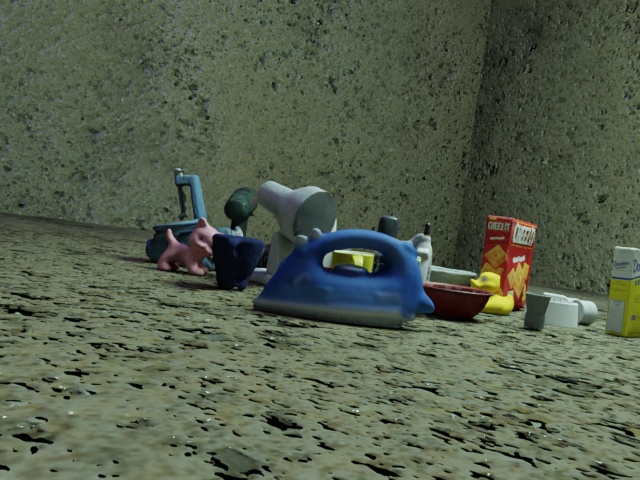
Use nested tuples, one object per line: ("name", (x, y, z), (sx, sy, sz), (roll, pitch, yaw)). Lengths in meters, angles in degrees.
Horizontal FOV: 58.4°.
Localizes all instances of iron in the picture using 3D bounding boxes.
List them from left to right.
("iron", (0.039, 0.046, 0.841), (0.259, 0.141, 0.118), (8, 1, -16))

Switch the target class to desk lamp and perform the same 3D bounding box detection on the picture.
("desk lamp", (-0.075, -0.012, 1.176), (0.202, 0.213, 0.118), (9, 1, 42))

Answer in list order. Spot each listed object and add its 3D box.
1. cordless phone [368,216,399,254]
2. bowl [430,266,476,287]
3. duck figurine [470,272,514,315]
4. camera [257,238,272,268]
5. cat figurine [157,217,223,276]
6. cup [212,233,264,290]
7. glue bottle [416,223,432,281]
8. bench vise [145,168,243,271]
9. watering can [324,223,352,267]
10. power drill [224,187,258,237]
("cordless phone", (0.124, 0.026, 1.430), (0.147, 0.185, 0.094), (8, 1, -8))
("bowl", (0.300, 0.107, 1.425), (0.167, 0.075, 0.167), (8, 1, 0))
("duck figurine", (0.368, 0.114, 1.237), (0.104, 0.086, 0.077), (8, 1, 1))
("camera", (-0.097, 0.039, 1.365), (0.136, 0.101, 0.144), (8, 1, 27))
("cat figurine", (-0.258, 0.010, 1.171), (0.127, 0.118, 0.067), (8, 1, 3))
("cup", (-0.148, 0.040, 0.992), (0.091, 0.095, 0.118), (8, 1, -1))
("glue bottle", (0.220, 0.049, 1.232), (0.037, 0.173, 0.078), (8, 1, 15))
("bench vise", (-0.281, -0.047, 1.312), (0.208, 0.220, 0.121), (8, 1, -21))
("watering can", (0.015, 0.005, 1.481), (0.172, 0.194, 0.101), (8, 1, 13))
("power drill", (-0.198, -0.031, 1.410), (0.075, 0.208, 0.229), (8, 1, -1))
